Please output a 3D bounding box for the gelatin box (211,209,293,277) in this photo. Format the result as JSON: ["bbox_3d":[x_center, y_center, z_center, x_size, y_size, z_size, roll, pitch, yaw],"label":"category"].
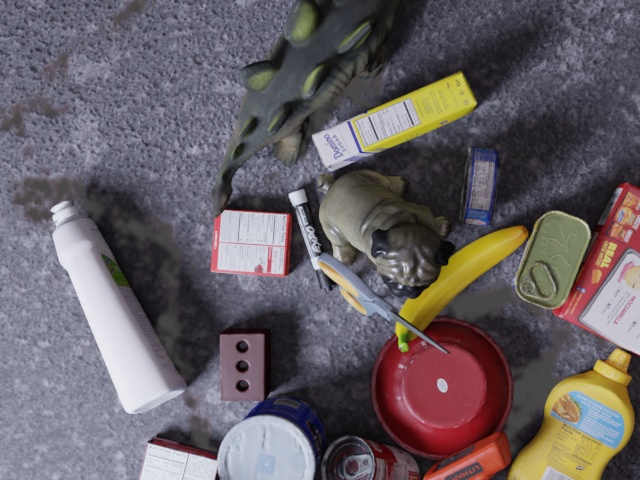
[{"bbox_3d":[-0.078,0.003,1.223,0.089,0.030,0.073,4,89,5],"label":"gelatin box"}]

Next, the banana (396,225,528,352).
[{"bbox_3d":[0.148,0.051,1.183,0.197,0.070,0.037,-44,120,-11],"label":"banana"}]

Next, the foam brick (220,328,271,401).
[{"bbox_3d":[-0.084,0.141,1.214,0.053,0.051,0.078,-1,90,5],"label":"foam brick"}]

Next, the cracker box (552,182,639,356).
[{"bbox_3d":[0.386,0.056,1.158,0.214,0.072,0.164,26,94,4],"label":"cracker box"}]

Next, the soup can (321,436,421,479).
[{"bbox_3d":[0.057,0.255,1.166,0.069,0.102,0.068,-14,65,32],"label":"soup can"}]

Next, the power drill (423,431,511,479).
[{"bbox_3d":[0.209,0.302,1.130,0.185,0.057,0.187,-31,86,18],"label":"power drill"}]

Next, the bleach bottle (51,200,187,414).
[{"bbox_3d":[-0.239,0.072,1.215,0.068,0.102,0.251,-27,81,-1],"label":"bleach bottle"}]

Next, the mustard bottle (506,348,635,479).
[{"bbox_3d":[0.289,0.207,1.174,0.096,0.058,0.191,28,93,10],"label":"mustard bottle"}]

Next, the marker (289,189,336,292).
[{"bbox_3d":[-0.008,0.002,1.222,0.020,0.020,0.121,-19,89,5],"label":"marker"}]

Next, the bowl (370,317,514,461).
[{"bbox_3d":[0.136,0.162,1.177,0.162,0.055,0.162,-1,79,3],"label":"bowl"}]

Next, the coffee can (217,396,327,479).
[{"bbox_3d":[-0.049,0.231,1.166,0.103,0.140,0.103,0,90,5],"label":"coffee can"}]

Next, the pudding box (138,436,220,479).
[{"bbox_3d":[-0.166,0.292,1.230,0.090,0.039,0.113,14,90,6],"label":"pudding box"}]

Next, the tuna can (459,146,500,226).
[{"bbox_3d":[0.175,-0.059,1.170,0.034,0.086,0.086,7,91,4],"label":"tuna can"}]

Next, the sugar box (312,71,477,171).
[{"bbox_3d":[0.083,-0.128,1.175,0.176,0.093,0.048,-25,88,6],"label":"sugar box"}]

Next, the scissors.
[{"bbox_3d":[0.072,0.081,1.152,0.016,0.096,0.202,-44,59,-12],"label":"scissors"}]

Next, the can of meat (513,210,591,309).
[{"bbox_3d":[0.249,0.021,1.164,0.057,0.084,0.102,20,92,5],"label":"can of meat"}]
